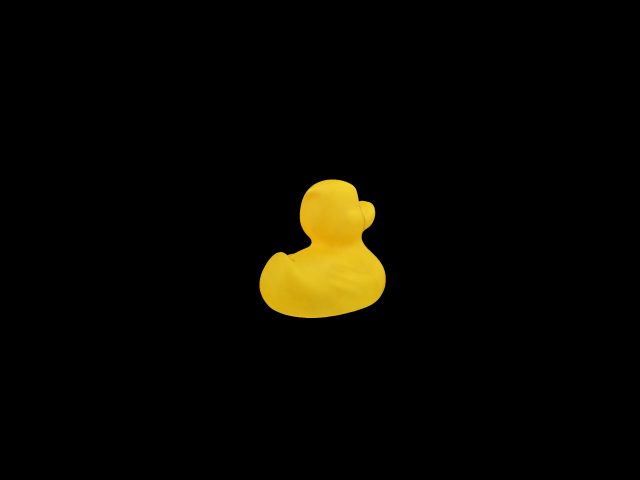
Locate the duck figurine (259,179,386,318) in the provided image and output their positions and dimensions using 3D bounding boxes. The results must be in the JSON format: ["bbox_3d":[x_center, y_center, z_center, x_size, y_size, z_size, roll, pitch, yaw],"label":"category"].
[{"bbox_3d":[0.004,0.001,0.400,0.077,0.086,0.105,14,20,42],"label":"duck figurine"}]
